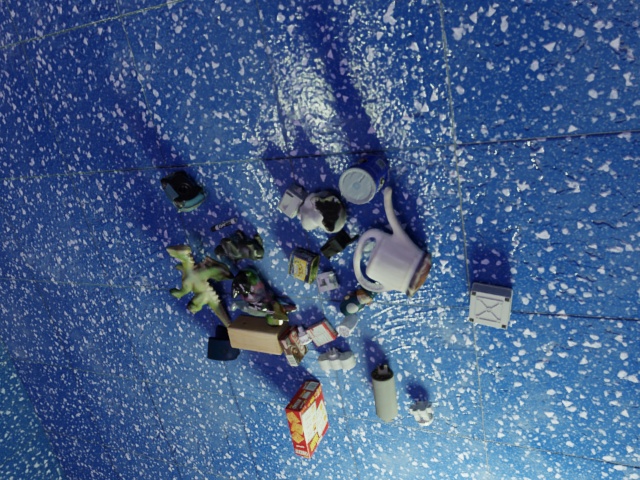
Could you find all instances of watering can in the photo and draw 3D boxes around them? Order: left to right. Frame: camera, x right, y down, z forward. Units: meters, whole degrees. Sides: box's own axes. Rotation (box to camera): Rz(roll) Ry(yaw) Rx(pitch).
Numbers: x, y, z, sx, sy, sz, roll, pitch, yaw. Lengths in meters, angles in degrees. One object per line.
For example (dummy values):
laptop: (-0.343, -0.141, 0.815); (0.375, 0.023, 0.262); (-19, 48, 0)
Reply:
watering can: (0.219, 0.028, 1.485); (0.225, 0.106, 0.340); (26, 123, 13)

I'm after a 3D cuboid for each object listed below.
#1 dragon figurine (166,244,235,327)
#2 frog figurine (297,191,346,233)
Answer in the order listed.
dragon figurine: (-0.398, 0.160, 1.848); (0.406, 0.125, 0.239); (44, 132, -19)
frog figurine: (0.005, -0.079, 1.566); (0.137, 0.124, 0.158); (43, 162, -8)
